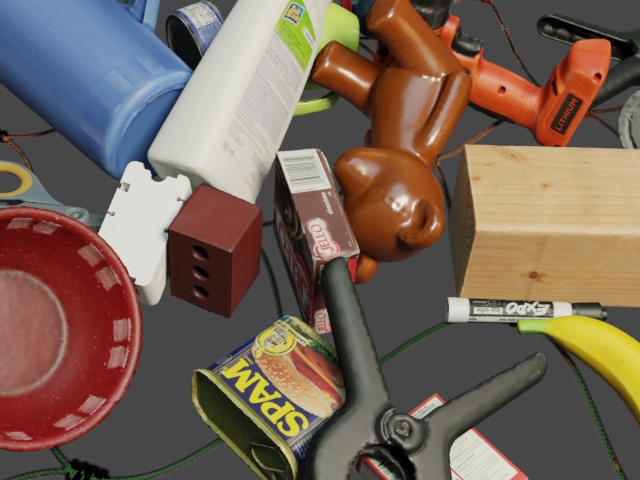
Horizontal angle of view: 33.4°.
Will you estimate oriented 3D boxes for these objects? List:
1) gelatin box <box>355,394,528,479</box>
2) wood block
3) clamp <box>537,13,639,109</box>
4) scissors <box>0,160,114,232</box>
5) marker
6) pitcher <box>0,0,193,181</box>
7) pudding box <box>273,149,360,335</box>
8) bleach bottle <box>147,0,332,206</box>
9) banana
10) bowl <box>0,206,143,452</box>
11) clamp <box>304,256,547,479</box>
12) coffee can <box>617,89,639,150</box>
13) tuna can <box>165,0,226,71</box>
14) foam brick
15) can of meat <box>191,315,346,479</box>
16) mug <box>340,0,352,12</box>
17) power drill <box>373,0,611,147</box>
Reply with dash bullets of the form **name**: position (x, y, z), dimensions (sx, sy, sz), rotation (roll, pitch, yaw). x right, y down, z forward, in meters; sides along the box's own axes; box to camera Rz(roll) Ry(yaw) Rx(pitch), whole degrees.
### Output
- **gelatin box**: position (0.079, 0.155, 0.702), dimensions (0.073, 0.030, 0.089), rotation (-33, 58, -26)
- **wood block**: position (0.209, -0.009, 0.813), dimensions (0.206, 0.091, 0.090), rotation (2, 49, -2)
- **clamp**: position (0.289, -0.177, 1.000), dimensions (0.171, 0.039, 0.120), rotation (-9, 58, -19)
- **scissors**: position (-0.203, -0.030, 0.859), dimensions (0.201, 0.016, 0.096), rotation (-3, 49, -7)
- **marker**: position (0.155, 0.054, 0.802), dimensions (0.121, 0.020, 0.020), rotation (2, 49, -1)
- **pitcher**: position (-0.201, -0.166, 0.900), dimensions (0.144, 0.149, 0.243), rotation (-29, 59, -36)
- **pudding box**: position (-0.005, 0.001, 0.793), dimensions (0.039, 0.090, 0.113), rotation (-7, 49, -12)
- **bleach bottle**: position (-0.043, -0.143, 0.858), dimensions (0.068, 0.102, 0.250), rotation (15, 68, 30)
- **banana**: position (0.220, 0.117, 0.742), dimensions (0.069, 0.037, 0.198), rotation (-31, 54, -6)
- **bowl**: position (-0.204, 0.061, 0.721), dimensions (0.161, 0.055, 0.162), rotation (6, 79, -33)
- **clamp**: position (0.057, 0.123, 0.674), dimensions (0.164, 0.036, 0.210), rotation (19, 59, -5)
- **coffee can**: position (0.333, -0.120, 0.903), dimensions (0.103, 0.103, 0.140), rotation (34, 60, 24)
- **tuna can**: position (-0.102, -0.164, 0.936), dimensions (0.033, 0.086, 0.086), rotation (-25, 54, -21)
- **foam brick**: position (-0.077, 0.009, 0.790), dimensions (0.053, 0.078, 0.051), rotation (21, 49, 15)
- **can of meat**: position (-0.023, 0.109, 0.720), dimensions (0.083, 0.057, 0.102), rotation (-33, 58, -31)
- **mug**: position (-0.022, -0.237, 1.008), dimensions (0.117, 0.081, 0.093), rotation (29, 53, 21)
- **power drill**: position (0.141, -0.158, 0.893), dimensions (0.187, 0.185, 0.057), rotation (20, 53, 2)
